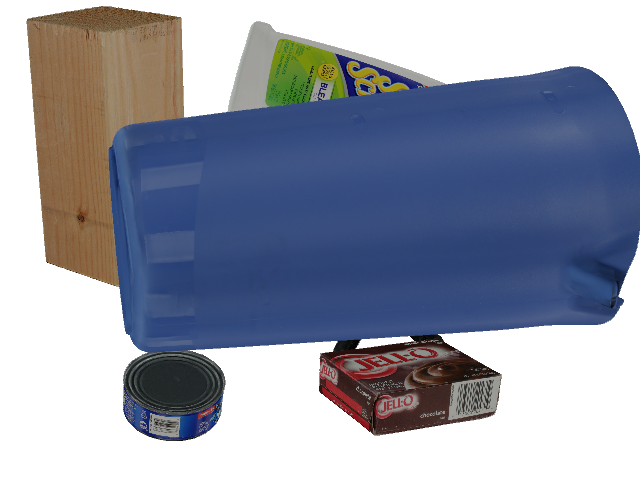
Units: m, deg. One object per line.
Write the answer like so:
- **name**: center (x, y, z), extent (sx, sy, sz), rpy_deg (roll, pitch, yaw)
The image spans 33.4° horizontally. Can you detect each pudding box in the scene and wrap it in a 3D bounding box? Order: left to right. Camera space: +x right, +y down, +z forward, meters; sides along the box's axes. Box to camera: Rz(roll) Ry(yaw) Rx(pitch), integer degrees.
- **pudding box**: center (0.067, 0.110, 0.821), extent (0.113, 0.039, 0.090), rpy_deg (-2, 15, -27)

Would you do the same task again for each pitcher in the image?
- **pitcher**: center (0.020, -0.017, 0.534), extent (0.242, 0.145, 0.149), rpy_deg (-5, -9, -12)

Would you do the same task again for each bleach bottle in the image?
- **bleach bottle**: center (0.058, -0.097, 0.841), extent (0.251, 0.102, 0.068), rpy_deg (12, -25, 2)

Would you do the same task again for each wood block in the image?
- **wood block**: center (-0.173, -0.080, 0.878), extent (0.091, 0.206, 0.090), rpy_deg (15, 25, 31)

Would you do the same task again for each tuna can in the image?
- **tuna can**: center (-0.125, 0.131, 0.906), extent (0.086, 0.034, 0.086), rpy_deg (6, 31, -4)

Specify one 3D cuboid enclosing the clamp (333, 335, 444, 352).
- **clamp**: center (0.076, 0.073, 1.193), extent (0.120, 0.171, 0.039), rpy_deg (5, -43, -2)
